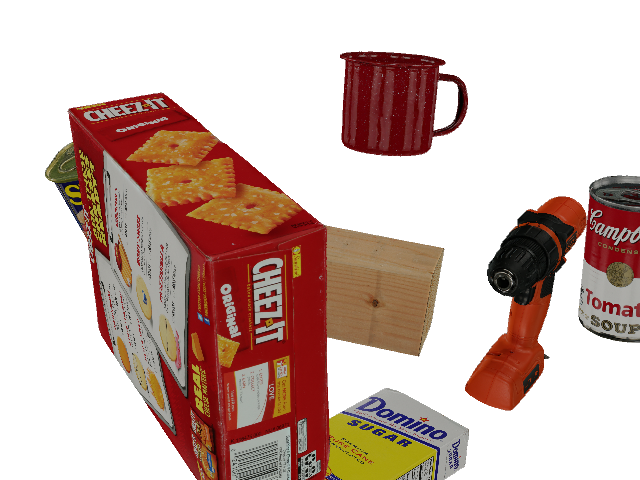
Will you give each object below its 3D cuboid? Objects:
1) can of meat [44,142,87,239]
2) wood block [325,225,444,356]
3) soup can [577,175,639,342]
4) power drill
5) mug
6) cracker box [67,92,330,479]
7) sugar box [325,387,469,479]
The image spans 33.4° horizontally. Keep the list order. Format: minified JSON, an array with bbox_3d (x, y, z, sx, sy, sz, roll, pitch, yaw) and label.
[{"bbox_3d":[-0.153,-0.038,0.850,0.102,0.084,0.057,-9,36,21],"label":"can of meat"},{"bbox_3d":[0.013,0.043,1.097,0.206,0.091,0.090,11,22,11],"label":"wood block"},{"bbox_3d":[0.220,0.012,0.755,0.068,0.102,0.068,0,22,0],"label":"soup can"},{"bbox_3d":[0.189,0.064,1.005,0.057,0.188,0.184,24,31,23],"label":"power drill"},{"bbox_3d":[0.073,-0.121,0.949,0.117,0.081,0.093,1,16,-8],"label":"mug"},{"bbox_3d":[-0.072,0.026,0.611,0.072,0.164,0.214,-15,32,-24],"label":"cracker box"},{"bbox_3d":[0.030,0.181,0.860,0.093,0.048,0.175,24,34,38],"label":"sugar box"}]
